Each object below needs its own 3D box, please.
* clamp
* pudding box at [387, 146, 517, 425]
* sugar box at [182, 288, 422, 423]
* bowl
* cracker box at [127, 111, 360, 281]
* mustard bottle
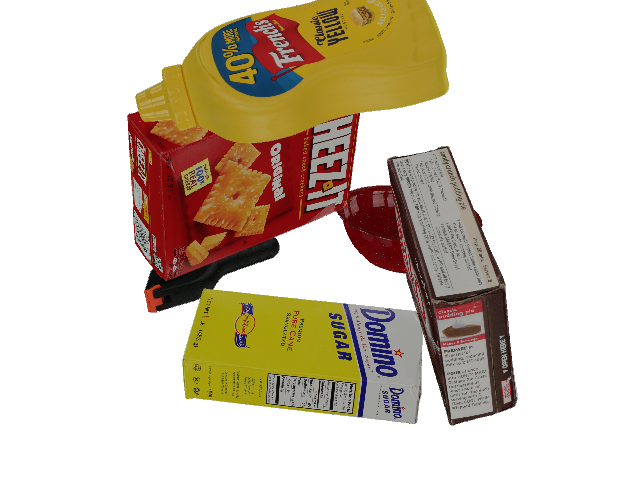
[{"bbox_3d":[-0.128,0.030,1.213,0.120,0.039,0.171,1,30,30],"label":"clamp"},{"bbox_3d":[0.065,0.021,0.541,0.039,0.090,0.113,-15,41,0],"label":"pudding box"},{"bbox_3d":[-0.011,0.086,0.816,0.176,0.048,0.093,3,34,3],"label":"sugar box"},{"bbox_3d":[0.094,-0.007,1.178,0.162,0.055,0.162,5,25,-3],"label":"bowl"},{"bbox_3d":[-0.068,-0.070,0.998,0.213,0.164,0.072,-22,52,-26],"label":"cracker box"},{"bbox_3d":[-0.022,-0.108,0.675,0.191,0.096,0.058,-15,-38,-1],"label":"mustard bottle"}]
